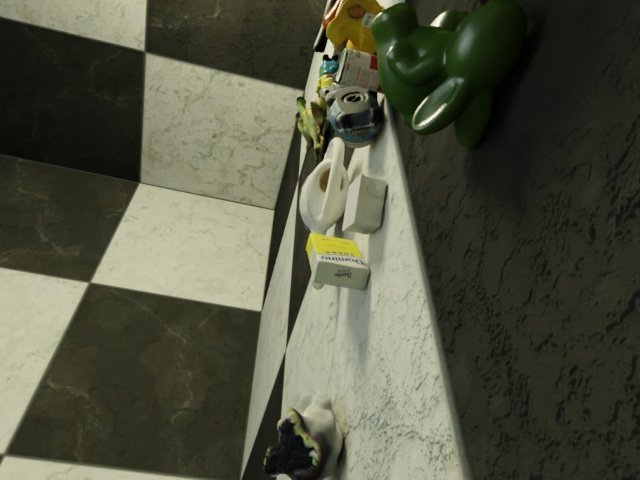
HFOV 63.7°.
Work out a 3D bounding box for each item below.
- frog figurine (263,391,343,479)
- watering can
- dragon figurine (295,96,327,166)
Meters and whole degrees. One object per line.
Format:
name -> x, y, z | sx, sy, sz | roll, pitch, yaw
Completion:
frog figurine -> -0.006, 0.325, 0.861 | 0.123, 0.137, 0.159 | 3, 1, 27
watering can -> 0.004, -0.059, 1.181 | 0.104, 0.351, 0.223 | 11, -9, -8
dragon figurine -> -0.023, -0.358, 1.796 | 0.122, 0.248, 0.401 | -1, -29, -3
